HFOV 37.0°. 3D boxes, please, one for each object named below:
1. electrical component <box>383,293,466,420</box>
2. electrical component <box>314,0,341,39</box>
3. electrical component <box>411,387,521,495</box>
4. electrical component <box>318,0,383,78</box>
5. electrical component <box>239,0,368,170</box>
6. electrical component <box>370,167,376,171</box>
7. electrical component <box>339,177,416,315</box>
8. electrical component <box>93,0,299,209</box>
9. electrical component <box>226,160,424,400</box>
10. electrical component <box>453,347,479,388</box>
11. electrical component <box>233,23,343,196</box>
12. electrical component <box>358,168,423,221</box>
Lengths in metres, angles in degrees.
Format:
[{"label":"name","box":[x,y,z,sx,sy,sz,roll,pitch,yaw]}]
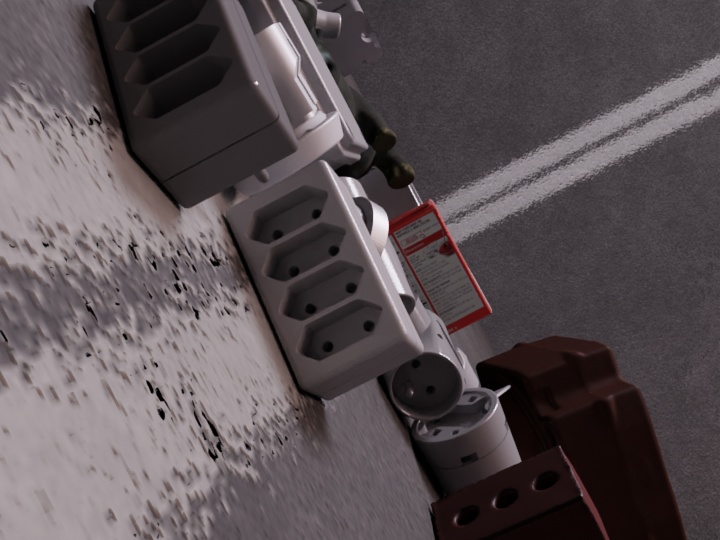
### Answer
[{"label":"electrical component","box":[0.028,0.041,0.649,0.079,0.043,0.077,60,7,-16]},{"label":"electrical component","box":[-0.045,-0.172,0.740,0.048,0.062,0.048,-175,-90,-75]},{"label":"electrical component","box":[0.064,0.104,0.636,0.055,0.055,0.047,-99,164,-71]},{"label":"electrical component","box":[-0.034,-0.196,0.936,0.050,0.089,0.055,58,8,-37]},{"label":"electrical component","box":[-0.047,-0.097,0.564,0.108,0.056,0.108,62,6,-2]},{"label":"electrical component","box":[-0.004,-0.092,0.914,0.055,0.050,0.089,66,7,31]},{"label":"electrical component","box":[0.000,0.000,0.589,0.077,0.044,0.079,66,7,26]},{"label":"electrical component","box":[-0.053,-0.061,0.400,0.075,0.047,0.083,55,10,-53]},{"label":"electrical component","box":[-0.010,0.009,0.457,0.083,0.047,0.076,65,7,18]},{"label":"electrical component","box":[0.063,0.086,0.747,0.062,0.043,0.043,61,6,-22]},{"label":"electrical component","box":[-0.044,-0.070,0.473,0.057,0.058,0.078,58,7,-12]},{"label":"electrical component","box":[0.027,-0.029,0.852,0.108,0.060,0.108,61,6,-12]}]
